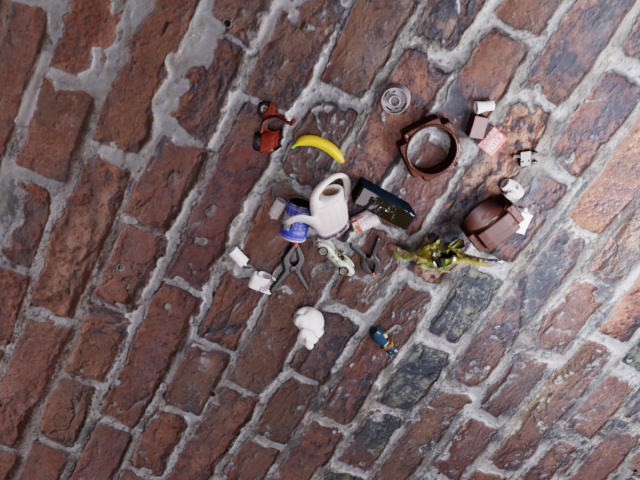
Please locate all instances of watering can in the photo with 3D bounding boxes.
[{"bbox_3d":[0.005,-0.091,1.801,0.104,0.219,0.354,17,46,35],"label":"watering can"}]

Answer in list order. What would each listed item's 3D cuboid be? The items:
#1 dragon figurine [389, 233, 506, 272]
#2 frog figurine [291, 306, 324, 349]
[{"bbox_3d":[0.455,0.072,1.919,0.411,0.123,0.240,14,-13,8],"label":"dragon figurine"},{"bbox_3d":[-0.045,0.341,2.020,0.122,0.136,0.162,-38,20,12],"label":"frog figurine"}]
